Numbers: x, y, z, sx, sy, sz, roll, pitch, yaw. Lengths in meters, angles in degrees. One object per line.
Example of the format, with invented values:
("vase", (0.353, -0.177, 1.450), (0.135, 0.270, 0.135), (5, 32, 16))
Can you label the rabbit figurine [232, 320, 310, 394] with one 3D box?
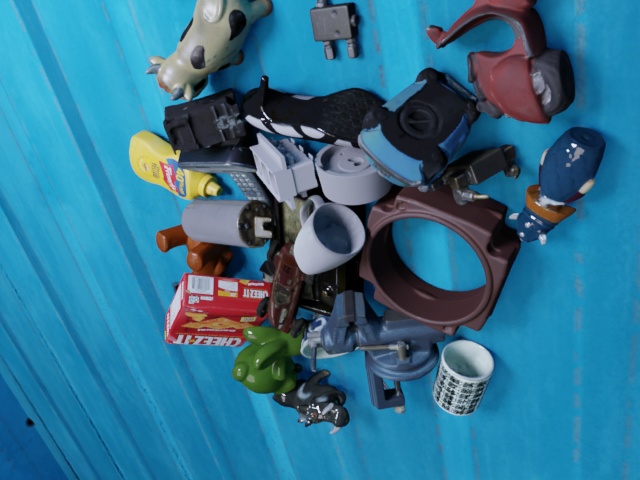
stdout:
("rabbit figurine", (-0.085, 0.206, 1.038), (0.170, 0.159, 0.121), (-42, 55, 19))

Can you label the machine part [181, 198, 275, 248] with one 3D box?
("machine part", (-0.158, -0.030, 0.902), (0.243, 0.079, 0.079), (7, 124, 46))

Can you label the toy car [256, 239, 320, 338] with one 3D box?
("toy car", (-0.056, 0.087, 0.884), (0.089, 0.053, 0.202), (28, 131, 13))

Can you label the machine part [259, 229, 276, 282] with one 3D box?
("machine part", (-0.077, 0.040, 0.982), (0.084, 0.039, 0.138), (28, 135, 29))

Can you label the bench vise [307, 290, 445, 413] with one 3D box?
("bench vise", (0.096, 0.195, 0.871), (0.224, 0.129, 0.240), (-13, 120, -5))

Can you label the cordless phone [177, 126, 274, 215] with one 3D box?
("cordless phone", (-0.137, -0.096, 0.910), (0.147, 0.089, 0.184), (5, 141, 34))

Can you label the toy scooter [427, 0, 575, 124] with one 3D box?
("toy scooter", (0.190, -0.205, 0.584), (0.135, 0.075, 0.183), (-8, 112, 40))

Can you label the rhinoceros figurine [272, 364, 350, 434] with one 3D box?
("rhinoceros figurine", (-0.017, 0.320, 1.084), (0.191, 0.112, 0.073), (9, 123, 41))

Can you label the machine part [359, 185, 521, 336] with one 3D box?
("machine part", (0.162, 0.024, 0.760), (0.202, 0.087, 0.200), (24, 131, 19))

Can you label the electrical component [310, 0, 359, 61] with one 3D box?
("electrical component", (0.020, -0.280, 0.693), (0.063, 0.021, 0.093), (7, 123, 32))

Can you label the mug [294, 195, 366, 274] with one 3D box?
("mug", (-0.002, -0.002, 0.770), (0.109, 0.081, 0.107), (58, 144, 14))

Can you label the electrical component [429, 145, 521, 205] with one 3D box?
("electrical component", (0.194, -0.080, 0.660), (0.078, 0.102, 0.045), (0, 119, 65))

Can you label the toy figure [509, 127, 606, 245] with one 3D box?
("toy figure", (0.280, -0.057, 0.634), (0.058, 0.064, 0.154), (2, 136, -9))

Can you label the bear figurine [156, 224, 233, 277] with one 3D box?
("bear figurine", (-0.238, 0.059, 1.052), (0.120, 0.132, 0.195), (30, 127, 21))

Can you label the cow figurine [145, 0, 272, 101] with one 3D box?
("cow figurine", (-0.164, -0.271, 0.761), (0.085, 0.127, 0.195), (49, 133, 1))

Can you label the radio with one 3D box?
("radio", (0.002, 0.015, 0.878), (0.131, 0.073, 0.229), (18, 129, 26))

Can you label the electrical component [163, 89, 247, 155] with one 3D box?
("electrical component", (-0.179, -0.186, 0.827), (0.134, 0.115, 0.058), (-120, 16, -62))

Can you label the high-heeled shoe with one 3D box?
("high-heeled shoe", (0.002, -0.161, 0.771), (0.249, 0.086, 0.145), (25, 164, 1))

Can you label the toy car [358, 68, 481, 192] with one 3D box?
("toy car", (0.115, -0.126, 0.657), (0.109, 0.161, 0.103), (39, 159, 6))
